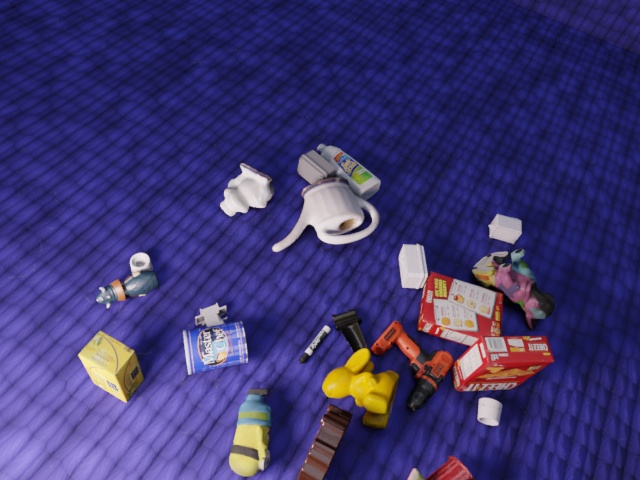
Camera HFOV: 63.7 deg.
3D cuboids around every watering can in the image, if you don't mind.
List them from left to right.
[{"bbox_3d":[0.005,-0.077,1.530,0.349,0.229,0.101,-11,-35,-18],"label":"watering can"}]

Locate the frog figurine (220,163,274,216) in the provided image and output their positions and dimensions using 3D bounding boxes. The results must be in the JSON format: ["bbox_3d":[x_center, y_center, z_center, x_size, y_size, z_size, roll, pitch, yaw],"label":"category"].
[{"bbox_3d":[-0.220,-0.136,1.558,0.137,0.159,0.122,30,-1,3],"label":"frog figurine"}]

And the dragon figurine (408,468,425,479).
[{"bbox_3d":[0.209,0.677,1.009,0.243,0.417,0.120,-3,-23,-21],"label":"dragon figurine"}]
